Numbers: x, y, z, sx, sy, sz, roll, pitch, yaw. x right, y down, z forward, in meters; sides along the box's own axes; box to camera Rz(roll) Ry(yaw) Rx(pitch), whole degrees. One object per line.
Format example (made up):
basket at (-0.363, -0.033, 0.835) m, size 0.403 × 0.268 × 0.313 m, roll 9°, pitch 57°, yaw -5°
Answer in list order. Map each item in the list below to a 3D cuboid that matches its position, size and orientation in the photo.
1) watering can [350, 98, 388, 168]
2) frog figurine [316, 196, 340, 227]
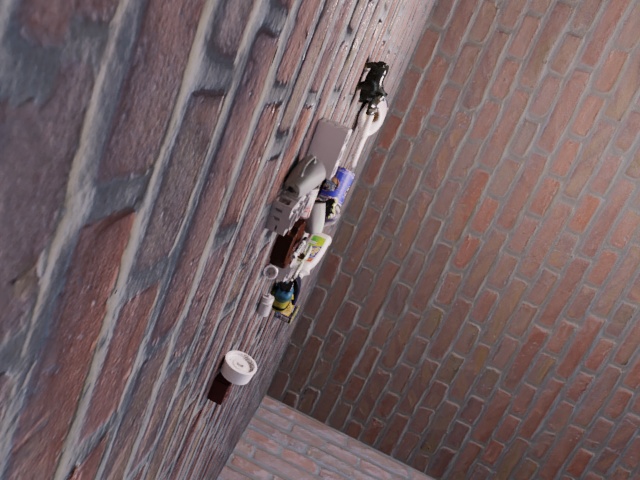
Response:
watering can at (0.208, -0.494, 2.221) m, size 0.229 × 0.104 × 0.340 m, roll -60°, pitch 172°, yaw -58°
frog figurine at (0.006, -0.099, 1.966) m, size 0.138 × 0.123 × 0.157 m, roll -29°, pitch 171°, yaw -18°
